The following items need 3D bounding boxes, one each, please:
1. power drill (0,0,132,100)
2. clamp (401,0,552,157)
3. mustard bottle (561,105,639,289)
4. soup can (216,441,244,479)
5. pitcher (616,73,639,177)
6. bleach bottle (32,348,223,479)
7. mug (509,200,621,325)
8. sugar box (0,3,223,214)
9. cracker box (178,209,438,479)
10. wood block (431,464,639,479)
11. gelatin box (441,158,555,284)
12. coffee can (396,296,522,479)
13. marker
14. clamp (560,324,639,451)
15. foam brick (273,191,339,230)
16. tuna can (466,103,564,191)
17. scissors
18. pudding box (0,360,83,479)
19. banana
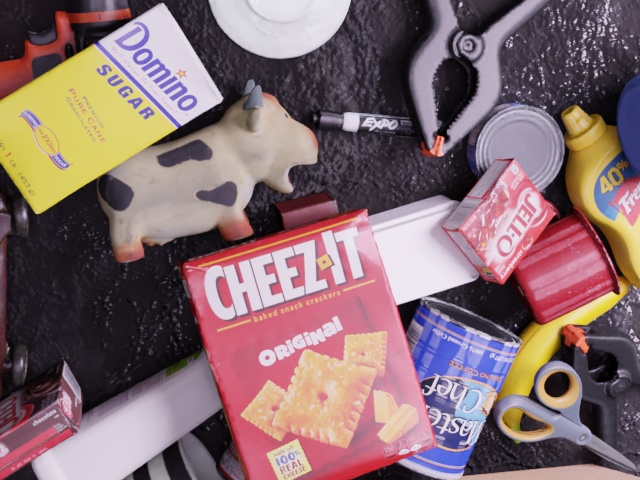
[{"bbox_3d":[-0.248,-0.165,0.880,0.187,0.057,0.184,-7,104,-9],"label":"power drill"},{"bbox_3d":[0.137,-0.175,0.955,0.164,0.036,0.210,8,93,-12],"label":"clamp"},{"bbox_3d":[0.288,-0.049,1.008,0.096,0.058,0.191,-42,106,-7],"label":"mustard bottle"},{"bbox_3d":[-0.043,0.185,0.993,0.068,0.068,0.102,29,95,-16],"label":"soup can"},{"bbox_3d":[0.397,-0.116,0.945,0.242,0.149,0.145,-17,100,-18],"label":"pitcher"},{"bbox_3d":[-0.129,0.143,0.949,0.251,0.102,0.068,-32,99,-3],"label":"bleach bottle"},{"bbox_3d":[0.216,0.017,1.000,0.081,0.093,0.117,-27,74,3],"label":"mug"},{"bbox_3d":[-0.176,-0.106,0.856,0.176,0.048,0.093,-32,103,-1],"label":"sugar box"},{"bbox_3d":[-0.010,0.097,0.897,0.164,0.072,0.214,-17,92,-10],"label":"cracker box"},{"bbox_3d":[0.212,0.271,1.011,0.205,0.091,0.090,2,91,-31],"label":"wood block"},{"bbox_3d":[0.161,-0.018,0.954,0.089,0.030,0.073,-50,117,-17],"label":"gelatin box"},{"bbox_3d":[0.113,0.137,0.993,0.102,0.103,0.140,21,98,-15],"label":"coffee can"},{"bbox_3d":[0.052,-0.105,0.970,0.121,0.020,0.020,4,102,-12],"label":"marker"},{"bbox_3d":[0.281,0.145,1.048,0.171,0.039,0.120,34,92,-30],"label":"clamp"},{"bbox_3d":[-0.006,0.001,0.967,0.051,0.053,0.078,-15,104,-7],"label":"foam brick"},{"bbox_3d":[0.180,-0.084,0.992,0.086,0.034,0.086,-2,103,-10],"label":"tuna can"},{"bbox_3d":[0.254,0.170,1.025,0.201,0.016,0.096,17,112,-28],"label":"scissors"},{"bbox_3d":[-0.252,0.157,0.923,0.090,0.113,0.039,-31,103,-3],"label":"pudding box"},{"bbox_3d":[0.224,0.104,1.044,0.069,0.037,0.198,31,97,-37],"label":"banana"}]
